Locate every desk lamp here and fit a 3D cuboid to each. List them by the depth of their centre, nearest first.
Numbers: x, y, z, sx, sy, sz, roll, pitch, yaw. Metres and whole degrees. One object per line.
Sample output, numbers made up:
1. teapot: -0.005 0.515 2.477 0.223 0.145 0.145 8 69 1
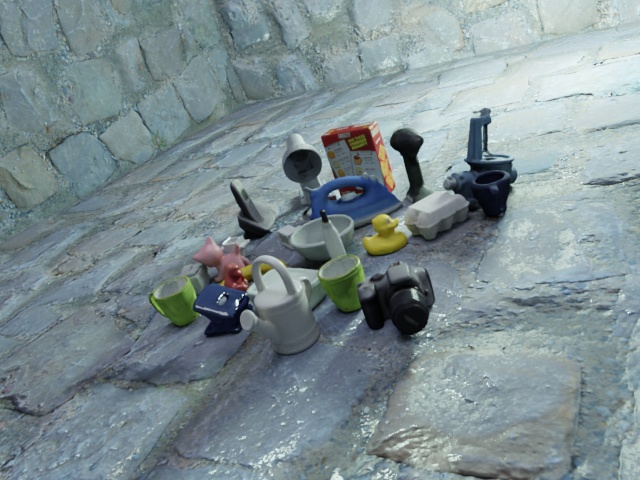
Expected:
1. desk lamp: -0.050 -0.220 1.797 0.118 0.214 0.203 -20 24 0

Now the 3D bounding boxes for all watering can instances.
1. watering can: -0.079 0.120 1.102 0.100 0.194 0.173 -9 26 22

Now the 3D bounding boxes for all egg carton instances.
1. egg carton: 0.280 -0.063 1.380 0.150 0.069 0.107 -29 25 -21

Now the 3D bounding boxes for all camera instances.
1. camera: 0.143 0.111 1.068 0.143 0.101 0.136 -16 24 8

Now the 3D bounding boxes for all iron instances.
1. iron: 0.085 -0.115 1.554 0.258 0.142 0.118 -18 24 3

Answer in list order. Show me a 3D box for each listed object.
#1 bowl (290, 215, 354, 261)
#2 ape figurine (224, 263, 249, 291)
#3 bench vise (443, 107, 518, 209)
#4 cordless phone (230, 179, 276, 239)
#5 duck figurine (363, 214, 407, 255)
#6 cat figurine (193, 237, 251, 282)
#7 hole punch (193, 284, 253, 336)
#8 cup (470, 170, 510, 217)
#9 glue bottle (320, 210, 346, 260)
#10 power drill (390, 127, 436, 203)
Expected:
1. bowl: 0.013 0.005 1.432 0.167 0.075 0.167 -16 24 8
2. ape figurine: -0.202 0.097 1.377 0.076 0.092 0.078 -13 24 16
3. bench vise: 0.391 -0.198 1.398 0.121 0.220 0.208 7 35 45
4. cordless phone: -0.207 -0.110 1.716 0.094 0.185 0.147 -14 24 12
5. duck figurine: 0.148 -0.018 1.363 0.104 0.086 0.077 -17 24 6
6. cat figurine: -0.261 0.044 1.506 0.127 0.118 0.067 -14 24 12
7. hole punch: -0.214 0.148 1.278 0.101 0.091 0.109 -11 25 20
8. cup: 0.404 -0.099 1.330 0.091 0.095 0.118 -15 24 12
9. glue bottle: 0.031 0.008 1.288 0.037 0.173 0.078 -21 24 -3
10. power drill: 0.253 -0.208 1.542 0.075 0.209 0.229 -21 24 -2
